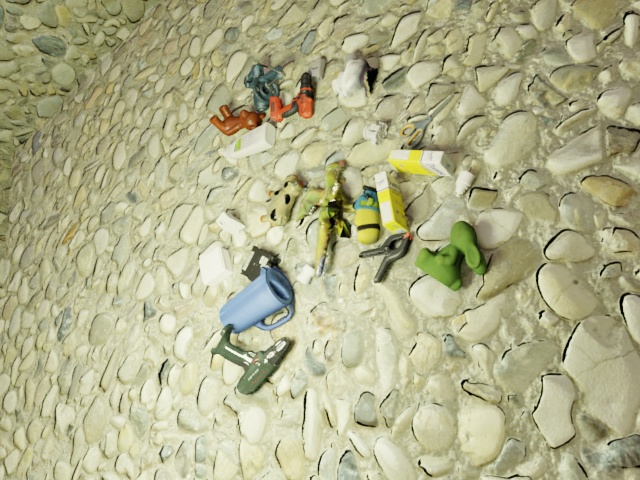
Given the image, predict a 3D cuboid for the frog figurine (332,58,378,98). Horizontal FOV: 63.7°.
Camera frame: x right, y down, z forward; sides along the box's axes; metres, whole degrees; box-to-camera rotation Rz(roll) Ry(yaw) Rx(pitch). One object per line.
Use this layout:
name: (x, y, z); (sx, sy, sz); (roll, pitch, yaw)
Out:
frog figurine: (0.107, -0.567, 1.809); (0.160, 0.123, 0.137); (10, 95, 28)

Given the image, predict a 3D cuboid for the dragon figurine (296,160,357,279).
dragon figurine: (0.005, -0.085, 1.686); (0.243, 0.121, 0.414); (9, 72, 57)
